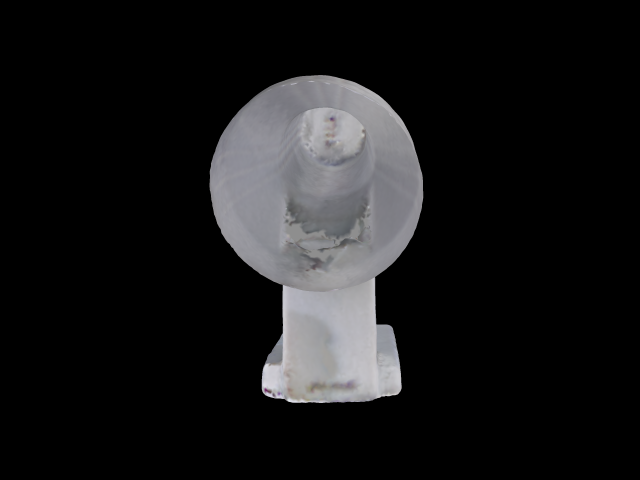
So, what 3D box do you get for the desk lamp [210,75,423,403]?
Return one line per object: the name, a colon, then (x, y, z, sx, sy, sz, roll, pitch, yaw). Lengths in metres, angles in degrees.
desk lamp: (0.004, 0.001, 0.400, 0.118, 0.213, 0.203, 0, 7, 4)
